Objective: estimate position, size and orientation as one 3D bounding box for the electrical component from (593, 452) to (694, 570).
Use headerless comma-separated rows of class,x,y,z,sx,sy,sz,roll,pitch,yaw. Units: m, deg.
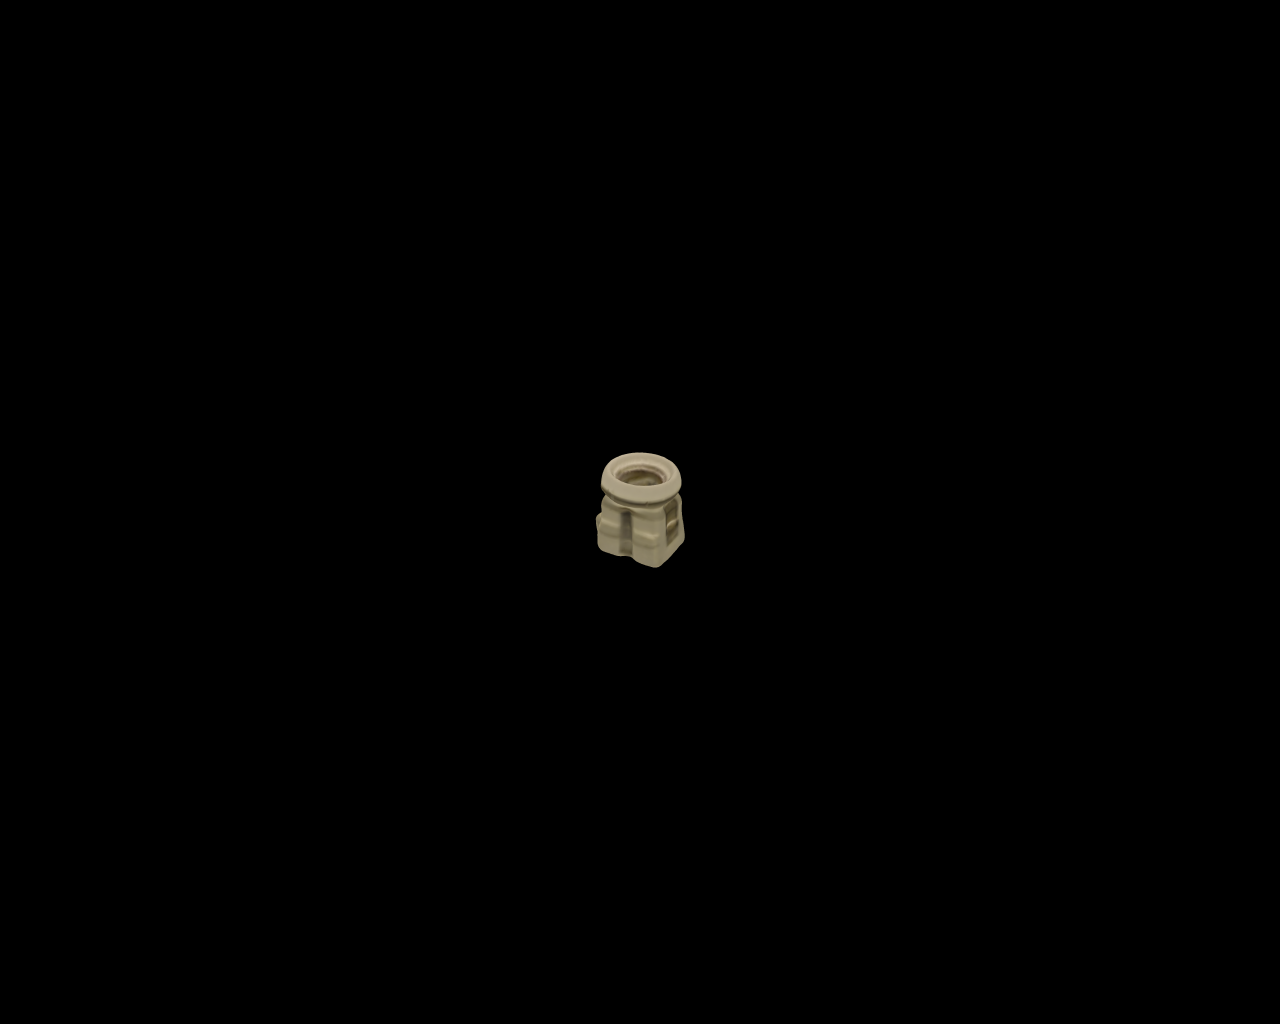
electrical component,0.001,-0.003,0.650,0.066,0.055,0.048,17,36,24
